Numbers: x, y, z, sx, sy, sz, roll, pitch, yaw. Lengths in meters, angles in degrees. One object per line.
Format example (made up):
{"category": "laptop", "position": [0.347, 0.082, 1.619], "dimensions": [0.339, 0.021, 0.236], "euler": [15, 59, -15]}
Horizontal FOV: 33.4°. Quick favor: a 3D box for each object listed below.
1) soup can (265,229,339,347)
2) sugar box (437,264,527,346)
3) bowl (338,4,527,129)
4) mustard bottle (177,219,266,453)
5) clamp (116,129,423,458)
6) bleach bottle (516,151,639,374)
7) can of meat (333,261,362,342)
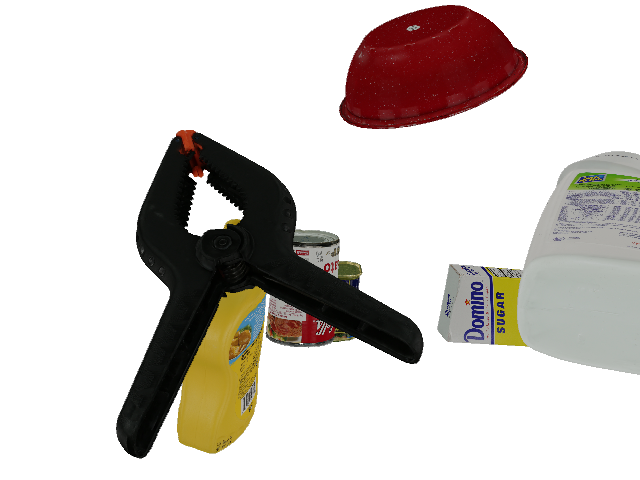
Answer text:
{"category": "soup can", "position": [-0.017, 0.045, 1.035], "dimensions": [0.068, 0.102, 0.068], "euler": [3, 12, -1]}
{"category": "sugar box", "position": [0.242, 0.084, 1.336], "dimensions": [0.176, 0.093, 0.048], "euler": [3, 19, -15]}
{"category": "bowl", "position": [0.085, -0.151, 0.879], "dimensions": [0.162, 0.055, 0.162], "euler": [-16, 25, 8]}
{"category": "mustard bottle", "position": [-0.074, 0.068, 0.838], "dimensions": [0.058, 0.192, 0.096], "euler": [17, 33, 12]}
{"category": "clamp", "position": [-0.041, 0.013, 0.605], "dimensions": [0.164, 0.210, 0.036], "euler": [-12, -39, -2]}
{"category": "bleach bottle", "position": [0.191, -0.005, 0.674], "dimensions": [0.103, 0.068, 0.250], "euler": [8, 24, 17]}
{"category": "can of meat", "position": [-0.005, 0.071, 1.246], "dimensions": [0.102, 0.084, 0.057], "euler": [2, 15, -3]}
